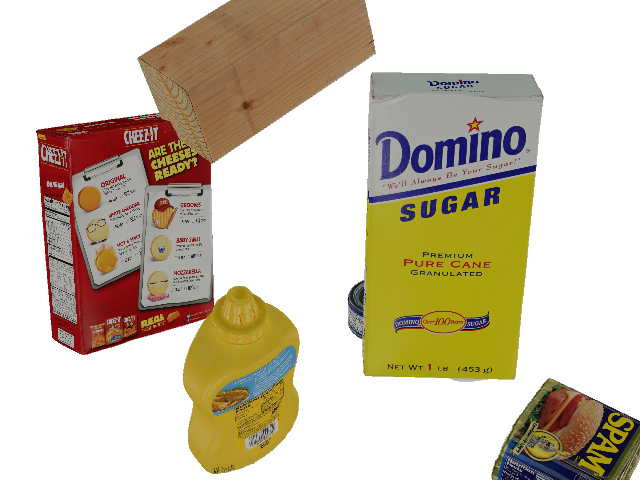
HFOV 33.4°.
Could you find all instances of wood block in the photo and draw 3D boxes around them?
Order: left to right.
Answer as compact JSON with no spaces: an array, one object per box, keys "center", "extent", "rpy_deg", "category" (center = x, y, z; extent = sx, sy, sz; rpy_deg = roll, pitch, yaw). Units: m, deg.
[{"center":[-0.057,-0.178,1.031],"extent":[0.205,0.091,0.090],"rpy_deg":[-36,48,-19],"category":"wood block"}]

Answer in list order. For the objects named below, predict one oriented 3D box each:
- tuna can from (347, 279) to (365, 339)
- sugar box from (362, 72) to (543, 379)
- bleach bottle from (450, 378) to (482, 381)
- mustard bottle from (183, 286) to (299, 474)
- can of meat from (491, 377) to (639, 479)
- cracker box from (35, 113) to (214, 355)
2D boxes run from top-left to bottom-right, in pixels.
[{"center":[0.071,0.070,1.103],"extent":[0.086,0.034,0.086],"rpy_deg":[-3,28,1],"category":"tuna can"},{"center":[0.072,-0.006,0.610],"extent":[0.093,0.176,0.048],"rpy_deg":[0,27,2],"category":"sugar box"},{"center":[0.124,-0.014,0.903],"extent":[0.068,0.251,0.103],"rpy_deg":[-4,15,-29],"category":"bleach bottle"},{"center":[-0.061,0.101,0.826],"extent":[0.096,0.192,0.058],"rpy_deg":[-29,56,-25],"category":"mustard bottle"},{"center":[0.187,0.159,0.797],"extent":[0.084,0.057,0.101],"rpy_deg":[25,41,25],"category":"can of meat"},{"center":[-0.190,-0.012,1.059],"extent":[0.163,0.214,0.072],"rpy_deg":[-15,21,-42],"category":"cracker box"}]
